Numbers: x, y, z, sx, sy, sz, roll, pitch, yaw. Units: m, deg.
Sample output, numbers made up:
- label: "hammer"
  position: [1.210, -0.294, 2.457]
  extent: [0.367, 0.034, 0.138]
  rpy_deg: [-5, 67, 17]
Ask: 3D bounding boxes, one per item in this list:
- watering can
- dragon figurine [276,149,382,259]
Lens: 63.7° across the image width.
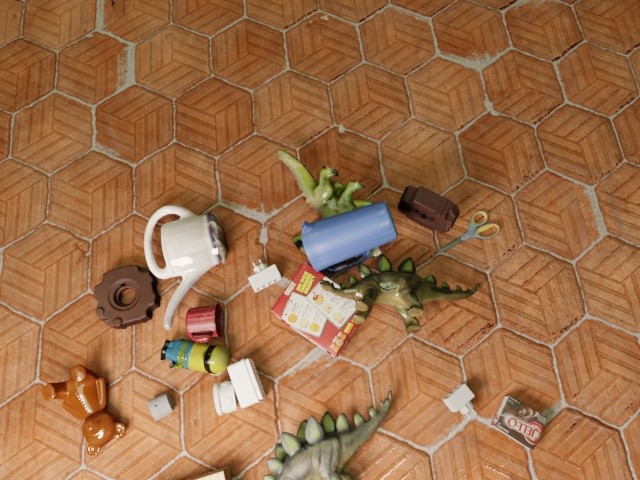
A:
- label: "watering can"
  position: [-0.360, 0.055, 1.417]
  extent: [0.225, 0.353, 0.102]
  rpy_deg: [-14, -18, -5]
- label: "dragon figurine"
  position: [0.004, -0.074, 1.473]
  extent: [0.412, 0.244, 0.121]
  rpy_deg: [27, -9, 9]
